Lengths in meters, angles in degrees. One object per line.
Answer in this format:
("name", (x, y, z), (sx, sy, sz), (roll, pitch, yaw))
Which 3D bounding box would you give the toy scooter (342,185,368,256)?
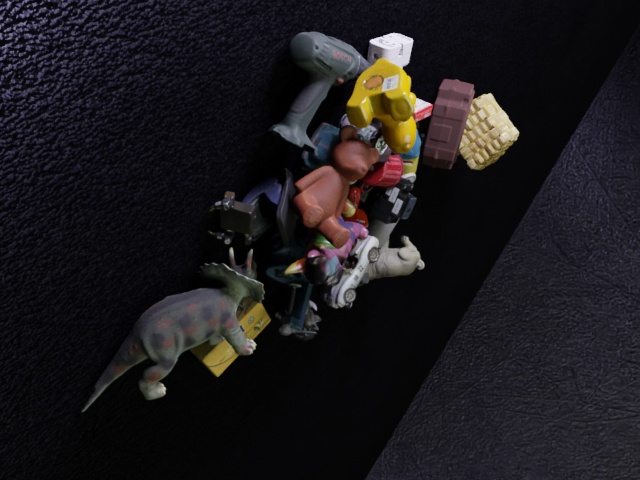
("toy scooter", (0.066, -0.028, 1.250), (0.075, 0.135, 0.183), (6, 116, -18))

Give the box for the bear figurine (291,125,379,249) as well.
("bear figurine", (0.040, -0.103, 0.997), (0.196, 0.132, 0.120), (-46, 128, 4))

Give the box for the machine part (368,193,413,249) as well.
("machine part", (0.174, -0.065, 1.437), (0.243, 0.079, 0.079), (-58, 152, 3))

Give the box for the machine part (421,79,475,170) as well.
("machine part", (0.325, -0.292, 1.354), (0.201, 0.087, 0.200), (-57, 159, -60))

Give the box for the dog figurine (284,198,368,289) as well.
("dog figurine", (-0.002, -0.003, 1.095), (0.108, 0.191, 0.219), (-32, 180, 35))

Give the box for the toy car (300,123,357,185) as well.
("toy car", (0.038, -0.159, 1.105), (0.109, 0.103, 0.161), (-55, 150, -1))

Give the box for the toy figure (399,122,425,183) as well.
("toy figure", (0.216, -0.218, 1.345), (0.089, 0.082, 0.179), (-47, 148, -41))

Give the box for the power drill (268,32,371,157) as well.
("power drill", (0.004, -0.259, 0.975), (0.207, 0.086, 0.232), (-58, 154, 12))

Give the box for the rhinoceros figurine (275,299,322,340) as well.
("rhinoceros figurine", (-0.050, 0.196, 1.322), (0.073, 0.112, 0.190), (-43, 157, -19))

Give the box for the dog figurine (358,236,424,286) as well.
("dog figurine", (0.178, 0.082, 1.506), (0.190, 0.173, 0.121), (-47, 140, -32))

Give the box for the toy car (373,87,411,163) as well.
("toy car", (0.141, -0.270, 1.167), (0.089, 0.053, 0.202), (-6, 111, -38))

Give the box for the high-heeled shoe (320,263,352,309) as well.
("high-heeled shoe", (0.059, 0.097, 1.440), (0.145, 0.086, 0.248), (-67, 160, -11))

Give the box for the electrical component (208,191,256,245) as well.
("electrical component", (-0.158, -0.035, 0.966), (0.045, 0.078, 0.102), (-62, 170, -48))

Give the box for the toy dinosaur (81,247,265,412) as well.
("toy dinosaur", (-0.249, 0.153, 0.972), (0.405, 0.131, 0.191), (-27, 122, -31))

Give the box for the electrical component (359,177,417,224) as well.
("electrical component", (0.168, -0.106, 1.328), (0.058, 0.134, 0.114), (-12, 131, -52))

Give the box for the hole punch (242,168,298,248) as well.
("hole punch", (-0.094, -0.059, 1.037), (0.142, 0.092, 0.116), (74, 25, -52))

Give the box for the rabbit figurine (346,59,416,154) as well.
("rabbit figurine", (0.130, -0.243, 1.022), (0.173, 0.122, 0.162), (52, 29, -42))

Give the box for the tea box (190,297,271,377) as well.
("tea box", (-0.193, 0.193, 1.139), (0.169, 0.068, 0.098), (-46, 150, -17))

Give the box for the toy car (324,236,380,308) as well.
("toy car", (0.076, 0.075, 1.299), (0.056, 0.074, 0.201), (42, 73, -31))

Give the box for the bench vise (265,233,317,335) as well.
("bench vise", (-0.042, 0.098, 1.182), (0.223, 0.129, 0.240), (47, 46, -53))
